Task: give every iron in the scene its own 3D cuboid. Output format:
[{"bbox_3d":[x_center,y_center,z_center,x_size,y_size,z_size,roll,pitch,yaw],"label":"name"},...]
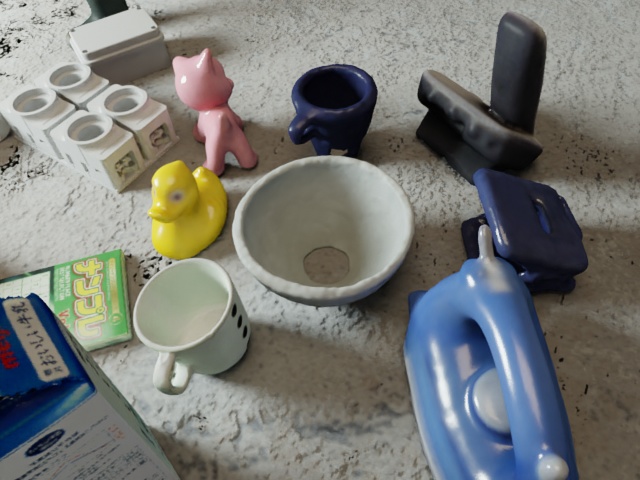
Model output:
[{"bbox_3d":[0.134,0.120,0.400,0.118,0.141,0.258,-7,52,-1],"label":"iron"}]

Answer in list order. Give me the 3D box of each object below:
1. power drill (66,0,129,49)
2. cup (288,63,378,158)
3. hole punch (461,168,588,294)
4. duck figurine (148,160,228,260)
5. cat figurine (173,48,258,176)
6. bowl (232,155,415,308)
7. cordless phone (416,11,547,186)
[{"bbox_3d":[-0.332,-0.365,0.770,0.075,0.209,0.230,37,63,28],"label":"power drill"},{"bbox_3d":[0.010,-0.123,0.628,0.091,0.095,0.118,29,59,24],"label":"cup"},{"bbox_3d":[0.191,-0.012,0.531,0.101,0.091,0.108,-6,52,0],"label":"hole punch"},{"bbox_3d":[-0.140,-0.044,0.583,0.077,0.086,0.105,14,55,15],"label":"duck figurine"},{"bbox_3d":[-0.123,-0.155,0.649,0.067,0.118,0.127,-20,53,-11],"label":"cat figurine"},{"bbox_3d":[0.005,0.002,0.544,0.167,0.075,0.167,-2,52,3],"label":"bowl"},{"bbox_3d":[0.170,-0.164,0.591,0.094,0.185,0.147,-32,56,-19],"label":"cordless phone"}]
